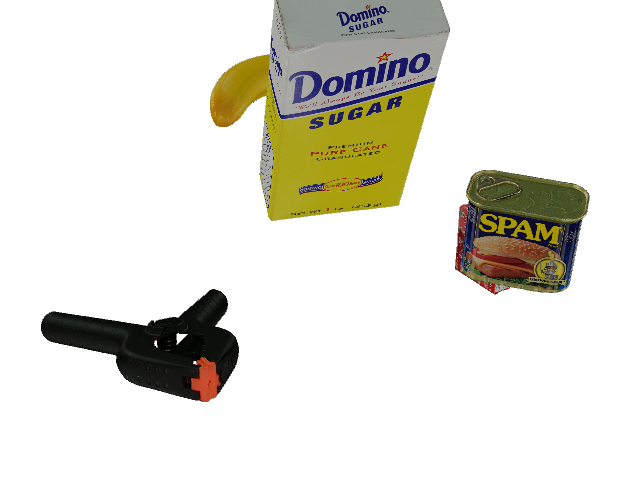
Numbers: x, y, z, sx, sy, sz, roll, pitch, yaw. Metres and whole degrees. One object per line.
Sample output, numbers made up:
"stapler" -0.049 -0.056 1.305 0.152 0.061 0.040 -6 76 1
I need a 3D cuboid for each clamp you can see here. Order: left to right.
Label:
"clamp" -0.116 0.080 0.860 0.164 0.036 0.210 -10 16 -30

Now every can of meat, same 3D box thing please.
"can of meat" 0.174 -0.006 0.927 0.102 0.084 0.057 11 37 13

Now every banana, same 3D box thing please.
"banana" -0.047 -0.144 0.993 0.070 0.037 0.197 42 33 21

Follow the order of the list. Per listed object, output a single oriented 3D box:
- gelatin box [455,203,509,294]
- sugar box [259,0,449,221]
"gelatin box" 0.195 0.008 1.270 0.030 0.089 0.073 -17 33 -29
"sugar box" 0.015 -0.078 0.647 0.093 0.048 0.176 -8 -27 -10
